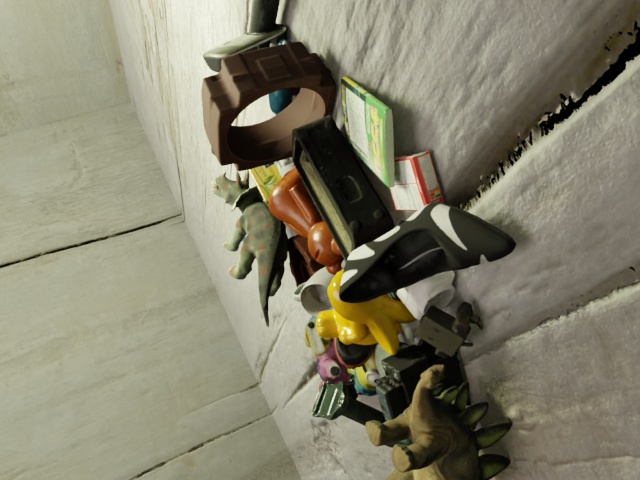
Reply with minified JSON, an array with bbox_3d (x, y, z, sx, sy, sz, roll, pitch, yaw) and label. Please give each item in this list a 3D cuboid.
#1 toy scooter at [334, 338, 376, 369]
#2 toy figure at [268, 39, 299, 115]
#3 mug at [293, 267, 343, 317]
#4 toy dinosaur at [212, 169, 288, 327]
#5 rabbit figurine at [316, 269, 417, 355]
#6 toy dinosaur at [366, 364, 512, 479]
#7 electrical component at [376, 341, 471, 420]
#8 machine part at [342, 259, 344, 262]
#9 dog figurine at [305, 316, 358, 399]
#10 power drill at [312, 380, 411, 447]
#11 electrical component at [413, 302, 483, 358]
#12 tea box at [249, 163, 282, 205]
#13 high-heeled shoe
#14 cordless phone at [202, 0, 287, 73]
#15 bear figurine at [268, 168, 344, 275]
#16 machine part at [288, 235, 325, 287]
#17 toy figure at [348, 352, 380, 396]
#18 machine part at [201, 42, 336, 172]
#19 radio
[{"bbox_3d":[0.068,0.147,0.989,0.135,0.075,0.184,89,-170,-72],"label":"toy scooter"},{"bbox_3d":[-0.061,-0.288,0.946,0.154,0.064,0.058,107,176,-53],"label":"toy figure"},{"bbox_3d":[0.007,0.098,1.076,0.110,0.107,0.080,-11,110,28],"label":"mug"},{"bbox_3d":[-0.133,-0.010,1.225,0.405,0.131,0.192,57,134,42],"label":"toy dinosaur"},{"bbox_3d":[0.063,0.111,0.834,0.163,0.122,0.173,30,164,25],"label":"rabbit figurine"},{"bbox_3d":[0.176,0.328,0.760,0.105,0.198,0.470,44,149,48],"label":"toy dinosaur"},{"bbox_3d":[0.151,0.221,0.809,0.058,0.134,0.114,11,122,68],"label":"electrical component"},{"bbox_3d":[-0.002,-0.003,1.089,0.139,0.039,0.084,45,-176,32],"label":"machine part"},{"bbox_3d":[0.032,0.276,1.227,0.192,0.108,0.219,59,161,23],"label":"dog figurine"},{"bbox_3d":[0.091,0.353,1.058,0.207,0.086,0.232,33,157,-12],"label":"power drill"},{"bbox_3d":[0.176,0.123,0.737,0.078,0.045,0.102,28,143,19],"label":"electrical component"},{"bbox_3d":[-0.112,-0.147,1.170,0.170,0.068,0.098,62,-177,22],"label":"tea box"},{"bbox_3d":[0.114,0.033,0.661,0.086,0.145,0.249,43,167,-21],"label":"high-heeled shoe"},{"bbox_3d":[-0.120,-0.353,0.897,0.089,0.146,0.184,55,160,10],"label":"cordless phone"},{"bbox_3d":[0.000,-0.042,1.000,0.196,0.132,0.120,39,152,20],"label":"bear figurine"},{"bbox_3d":[-0.016,0.070,1.208,0.179,0.056,0.179,53,155,39],"label":"machine part"},{"bbox_3d":[0.104,0.252,1.048,0.089,0.082,0.180,59,161,20],"label":"toy figure"},{"bbox_3d":[-0.086,-0.213,0.873,0.087,0.201,0.201,62,160,23],"label":"machine part"},{"bbox_3d":[0.032,-0.079,0.872,0.229,0.073,0.131,61,170,16],"label":"radio"}]
